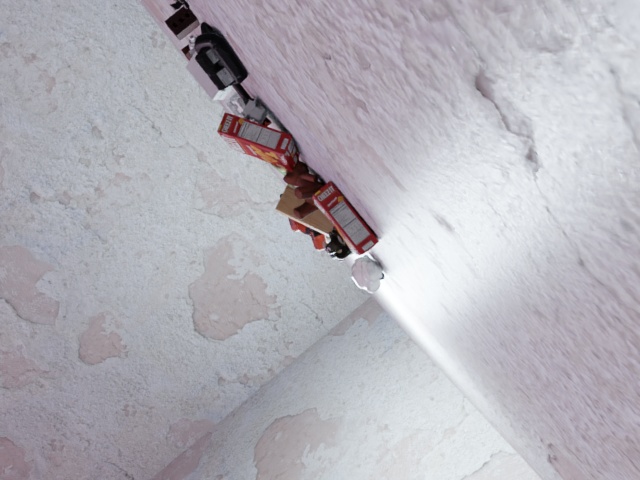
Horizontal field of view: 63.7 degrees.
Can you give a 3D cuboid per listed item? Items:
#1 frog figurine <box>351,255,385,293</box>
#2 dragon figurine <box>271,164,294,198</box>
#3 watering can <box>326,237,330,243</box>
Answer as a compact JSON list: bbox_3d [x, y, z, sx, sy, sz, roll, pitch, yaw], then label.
[{"bbox_3d":[0.173,0.126,1.868,0.160,0.122,0.137,-37,-73,-81],"label":"frog figurine"},{"bbox_3d":[-0.068,-0.173,2.194,0.409,0.123,0.242,50,170,-6],"label":"dragon figurine"},{"bbox_3d":[0.006,-0.096,1.915,0.228,0.105,0.339,46,163,40],"label":"watering can"}]
